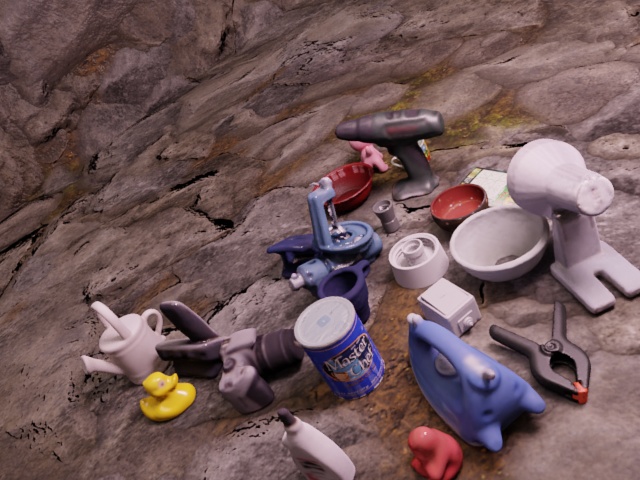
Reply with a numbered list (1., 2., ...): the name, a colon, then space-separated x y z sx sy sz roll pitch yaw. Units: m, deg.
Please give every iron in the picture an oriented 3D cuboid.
1. iron: 0.185 0.172 0.818 0.119 0.142 0.257 -37 34 -11

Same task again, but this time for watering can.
1. watering can: -0.402 0.205 1.164 0.100 0.194 0.173 -5 40 32

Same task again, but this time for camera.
1. camera: -0.105 0.212 1.019 0.136 0.101 0.143 -20 34 13

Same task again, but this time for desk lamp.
1. desk lamp: 0.390 -0.035 0.875 0.118 0.214 0.203 -28 33 2

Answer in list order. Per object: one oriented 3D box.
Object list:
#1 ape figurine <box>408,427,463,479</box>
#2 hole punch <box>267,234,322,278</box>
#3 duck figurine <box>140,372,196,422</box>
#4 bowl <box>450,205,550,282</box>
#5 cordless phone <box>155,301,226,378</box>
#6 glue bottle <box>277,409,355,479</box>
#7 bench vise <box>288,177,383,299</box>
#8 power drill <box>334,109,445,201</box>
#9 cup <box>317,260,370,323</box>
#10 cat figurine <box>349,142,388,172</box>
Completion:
1. ape figurine: 0.144 0.277 0.754 0.076 0.092 0.077 -19 34 15
2. hole punch: -0.047 0.019 1.242 0.108 0.091 0.101 -4 41 33
3. duck figurine: -0.299 0.287 1.077 0.104 0.086 0.077 -25 33 7
4. bowl: 0.314 0.018 0.988 0.167 0.075 0.167 -20 34 14
5. cordless phone: -0.268 0.178 1.108 0.147 0.185 0.094 -10 38 27
6. glue bottle: -0.016 0.284 0.790 0.078 0.173 0.037 -7 39 30
7. bench vise: 0.019 0.005 1.094 0.121 0.220 0.208 3 45 39
8. power drill: 0.170 -0.192 1.255 0.229 0.209 0.075 -14 36 22
9. cup: 0.061 0.101 1.047 0.118 0.095 0.091 -45 36 -23
10. cat figurine: 0.112 -0.235 1.438 0.067 0.118 0.127 -25 33 6
